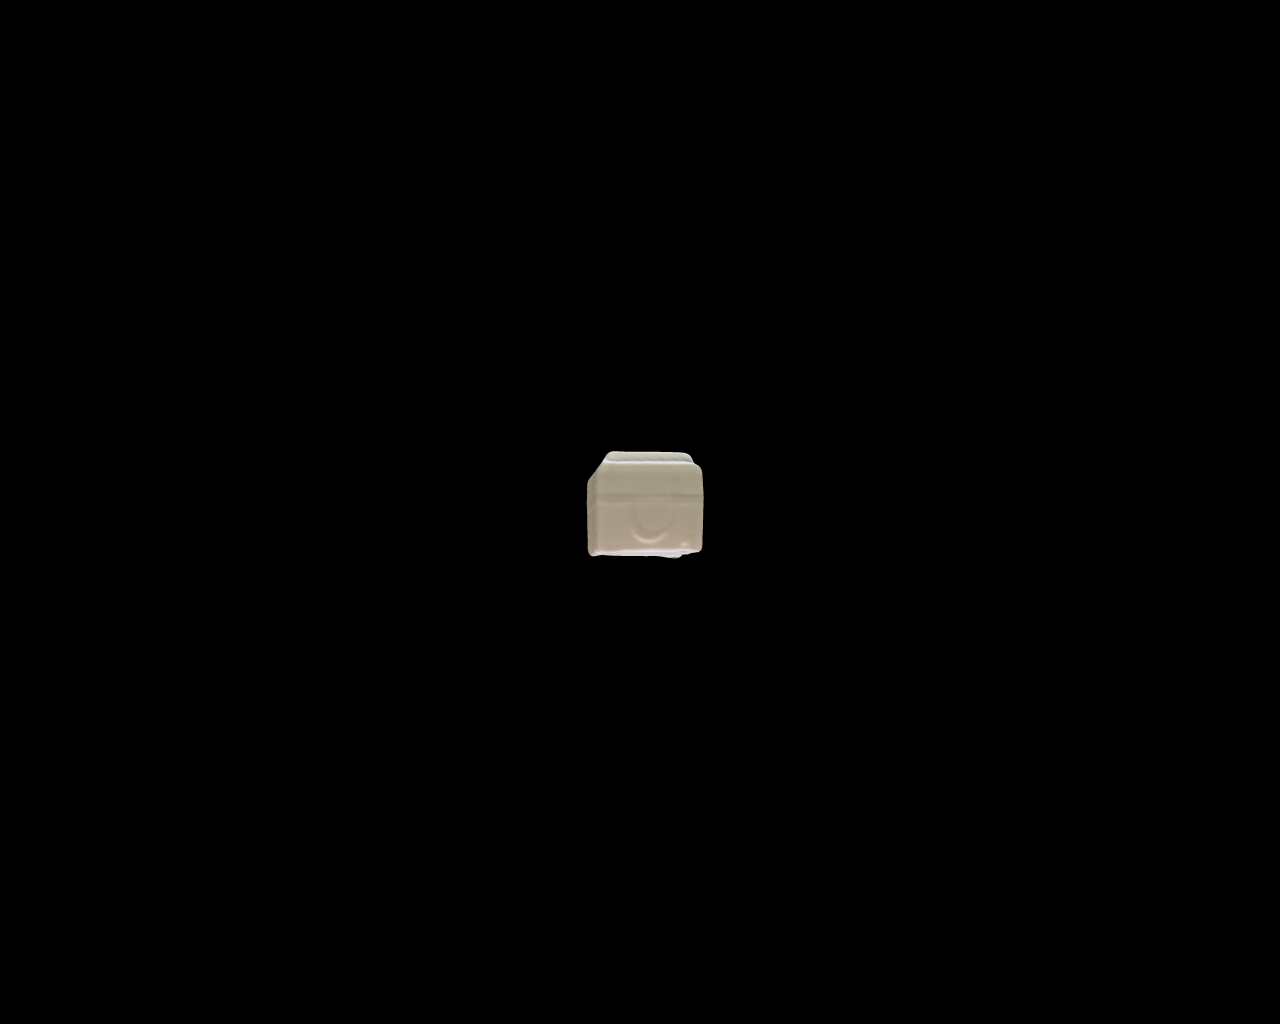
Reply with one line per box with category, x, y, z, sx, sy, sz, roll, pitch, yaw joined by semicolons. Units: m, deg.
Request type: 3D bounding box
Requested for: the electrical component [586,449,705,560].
electrical component;0.001;-0.003;0.650;0.062;0.061;0.096;1;-4;-7
